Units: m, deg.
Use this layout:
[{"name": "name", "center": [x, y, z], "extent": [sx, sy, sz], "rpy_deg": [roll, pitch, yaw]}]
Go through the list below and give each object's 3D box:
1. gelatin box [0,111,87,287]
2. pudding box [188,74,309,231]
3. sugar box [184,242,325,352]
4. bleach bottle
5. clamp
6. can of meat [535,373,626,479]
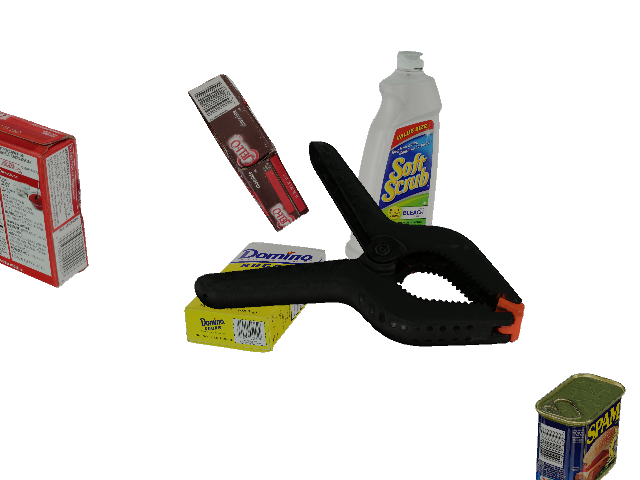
[{"name": "gelatin box", "center": [-0.171, -0.026, 0.604], "extent": [0.073, 0.089, 0.030], "rpy_deg": [19, 36, 25]}, {"name": "pudding box", "center": [-0.060, -0.074, 0.899], "extent": [0.039, 0.113, 0.090], "rpy_deg": [-30, -38, -2]}, {"name": "sugar box", "center": [-0.064, 0.055, 1.130], "extent": [0.093, 0.048, 0.176], "rpy_deg": [6, 27, 17]}, {"name": "bleach bottle", "center": [0.089, -0.096, 1.263], "extent": [0.102, 0.251, 0.068], "rpy_deg": [-3, 19, -19]}, {"name": "clamp", "center": [0.032, 0.022, 0.716], "extent": [0.210, 0.036, 0.164], "rpy_deg": [29, 56, 24]}, {"name": "can of meat", "center": [0.250, 0.188, 1.031], "extent": [0.058, 0.084, 0.101], "rpy_deg": [14, 24, 37]}]
